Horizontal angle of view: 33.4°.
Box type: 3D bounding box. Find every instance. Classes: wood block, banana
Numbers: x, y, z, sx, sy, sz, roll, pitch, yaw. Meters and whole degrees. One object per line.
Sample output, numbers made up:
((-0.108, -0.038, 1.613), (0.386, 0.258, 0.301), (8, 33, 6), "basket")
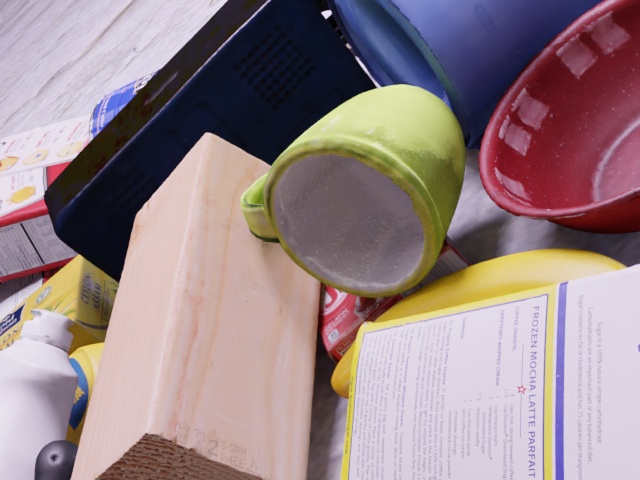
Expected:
((-0.060, 0.054, 0.585), (0.091, 0.090, 0.206), (-44, 28, 38), "wood block")
((0.082, 0.039, 0.504), (0.198, 0.037, 0.069), (-12, 42, 48), "banana")

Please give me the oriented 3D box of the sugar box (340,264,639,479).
((0.087, 0.068, 0.427), (0.177, 0.048, 0.093), (-14, 60, 41), "sugar box")

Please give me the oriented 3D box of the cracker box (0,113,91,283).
((-0.261, -0.037, 0.978), (0.214, 0.072, 0.164), (-15, 34, 9), "cracker box")

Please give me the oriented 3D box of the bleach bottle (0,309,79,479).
((-0.187, 0.160, 0.608), (0.103, 0.068, 0.250), (-17, 54, 55), "bleach bottle")

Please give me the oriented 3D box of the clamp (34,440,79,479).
((-0.133, 0.204, 0.549), (0.039, 0.120, 0.171), (-3, 54, 3), "clamp")

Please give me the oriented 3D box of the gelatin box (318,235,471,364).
((0.035, 0.024, 0.597), (0.089, 0.030, 0.073), (-41, 27, 8), "gelatin box")

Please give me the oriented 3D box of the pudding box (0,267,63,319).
((-0.276, 0.069, 0.963), (0.113, 0.039, 0.090), (-39, 27, 7), "pudding box")

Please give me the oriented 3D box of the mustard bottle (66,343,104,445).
((-0.169, 0.128, 0.709), (0.191, 0.058, 0.096), (-49, 29, -7), "mustard bottle")

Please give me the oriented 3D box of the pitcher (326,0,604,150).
((0.124, -0.182, 0.612), (0.242, 0.145, 0.149), (-40, -17, -6), "pitcher")

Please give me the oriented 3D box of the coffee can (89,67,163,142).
((-0.103, -0.095, 0.863), (0.141, 0.102, 0.102), (-17, 39, 38), "coffee can")

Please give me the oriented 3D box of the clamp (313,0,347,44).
((0.046, -0.195, 0.830), (0.210, 0.036, 0.164), (-24, -10, 7), "clamp")

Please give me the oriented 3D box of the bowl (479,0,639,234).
((0.157, -0.057, 0.509), (0.162, 0.055, 0.162), (-34, 30, 22), "bowl")
